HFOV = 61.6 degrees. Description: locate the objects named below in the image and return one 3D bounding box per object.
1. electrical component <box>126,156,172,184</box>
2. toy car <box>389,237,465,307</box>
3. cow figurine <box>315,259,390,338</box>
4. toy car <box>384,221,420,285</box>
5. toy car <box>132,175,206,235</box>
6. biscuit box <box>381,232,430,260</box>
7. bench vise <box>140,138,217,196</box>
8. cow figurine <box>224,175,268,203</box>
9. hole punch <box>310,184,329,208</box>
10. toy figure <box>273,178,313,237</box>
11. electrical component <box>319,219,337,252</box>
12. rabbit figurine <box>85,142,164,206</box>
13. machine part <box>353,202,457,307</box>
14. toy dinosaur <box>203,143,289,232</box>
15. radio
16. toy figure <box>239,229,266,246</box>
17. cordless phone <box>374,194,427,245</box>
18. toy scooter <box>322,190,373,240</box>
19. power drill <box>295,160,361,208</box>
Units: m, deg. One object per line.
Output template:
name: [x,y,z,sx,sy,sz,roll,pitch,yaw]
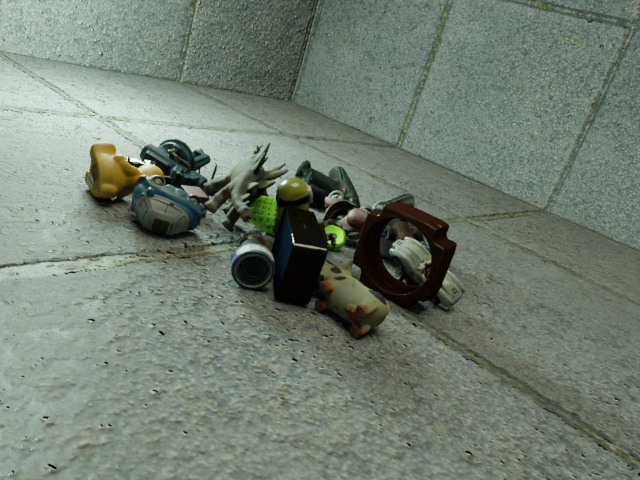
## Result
electrical component: [-0.441,-0.165,1.373,0.119,0.074,0.048,6,23,-20]
toy car: [0.249,0.072,1.264,0.073,0.056,0.202,-35,69,-25]
cow figurine: [0.054,0.104,1.064,0.127,0.085,0.195,-11,32,-43]
toy car: [0.223,0.031,1.356,0.089,0.053,0.202,5,46,-13]
toy car: [-0.338,-0.060,1.163,0.161,0.109,0.103,26,41,-12]
biscuit box: [0.236,0.033,1.445,0.203,0.059,0.063,20,20,6]
bench vise: [-0.365,-0.207,1.488,0.224,0.128,0.240,21,25,8]
cow figurine: [-0.213,-0.132,1.480,0.098,0.068,0.167,55,28,16]
hole punch: [-0.020,-0.160,1.708,0.142,0.092,0.116,7,25,-37]
toy figure: [-0.067,-0.055,1.245,0.082,0.180,0.089,26,25,26]
electrical component: [-0.004,-0.004,1.313,0.102,0.078,0.045,-12,16,-25]
rabbit figurine: [-0.441,-0.147,1.259,0.173,0.121,0.163,-2,32,-45]
machine part: [0.187,0.030,1.198,0.202,0.200,0.087,29,25,30]
toy dinosaur: [-0.176,-0.145,1.308,0.105,0.198,0.472,51,6,-25]
radio: [-0.049,0.027,1.109,0.073,0.131,0.230,14,20,-12]
toy figure: [-0.149,0.017,1.164,0.064,0.057,0.154,22,14,-8]
cordless phone: [0.227,-0.027,1.519,0.146,0.184,0.089,-23,0,-35]
toy scooter: [0.062,-0.054,1.461,0.184,0.075,0.135,34,63,30]
power drill: [0.032,-0.150,1.622,0.207,0.086,0.232,15,44,-27]
